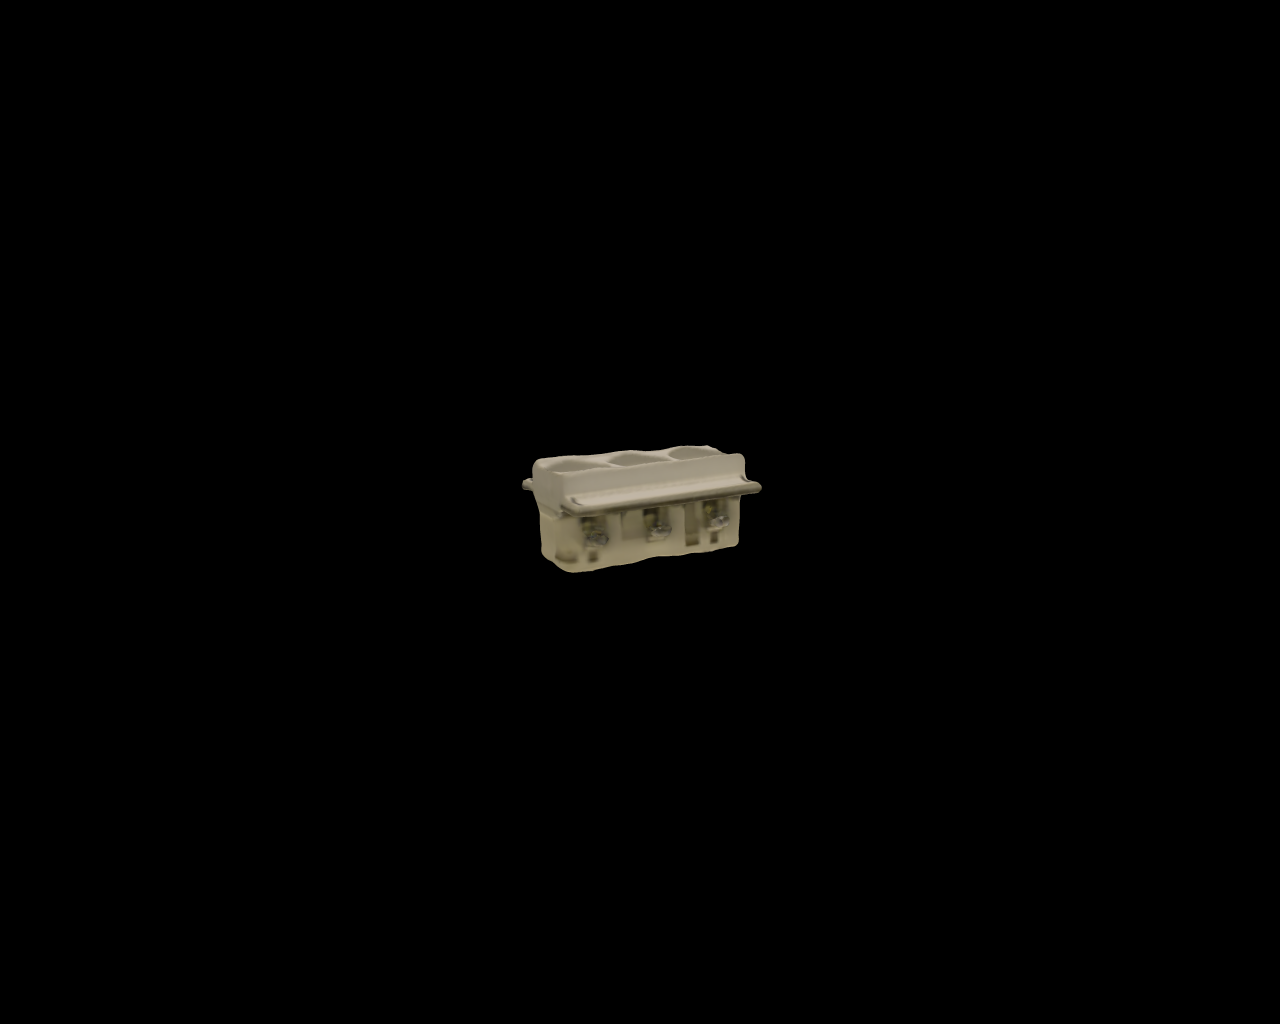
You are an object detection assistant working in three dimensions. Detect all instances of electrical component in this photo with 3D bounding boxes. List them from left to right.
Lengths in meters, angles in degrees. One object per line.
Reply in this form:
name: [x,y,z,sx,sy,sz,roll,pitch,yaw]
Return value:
electrical component: [0.001,-0.003,0.650,0.121,0.063,0.079,-7,16,-26]
